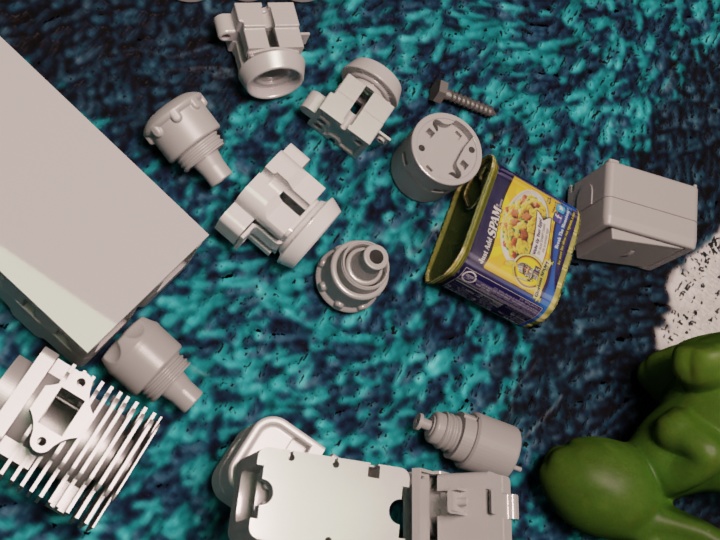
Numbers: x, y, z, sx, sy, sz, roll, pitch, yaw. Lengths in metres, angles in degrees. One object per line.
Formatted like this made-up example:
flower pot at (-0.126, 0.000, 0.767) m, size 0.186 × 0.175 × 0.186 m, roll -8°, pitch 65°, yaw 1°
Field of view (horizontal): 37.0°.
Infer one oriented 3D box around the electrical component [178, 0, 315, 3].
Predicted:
electrical component at (-0.075, -0.232, 0.767) m, size 0.138 × 0.074 × 0.052 m, roll -6°, pitch 76°, yaw -23°

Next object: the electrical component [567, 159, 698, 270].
electrical component at (0.213, -0.036, 0.825) m, size 0.096 × 0.062 × 0.061 m, roll 14°, pitch 69°, yaw -17°

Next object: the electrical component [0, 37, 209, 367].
electrical component at (-0.202, -0.042, 0.664) m, size 0.186 × 0.060 × 0.105 m, roll 44°, pitch 63°, yaw -3°

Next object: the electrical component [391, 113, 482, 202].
electrical component at (0.054, -0.080, 0.785) m, size 0.055 × 0.047 × 0.055 m, roll 6°, pitch 72°, yaw -20°

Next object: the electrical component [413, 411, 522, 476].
electrical component at (0.074, 0.116, 0.735) m, size 0.078 × 0.040 × 0.040 m, roll 22°, pitch 67°, yaw -14°

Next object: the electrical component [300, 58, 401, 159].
electrical component at (-0.001, -0.119, 0.777) m, size 0.066 × 0.048 × 0.055 m, roll 36°, pitch 72°, yaw -8°

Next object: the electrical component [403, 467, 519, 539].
electrical component at (0.065, 0.192, 0.688) m, size 0.079 × 0.063 × 0.121 m, roll 29°, pitch 57°, yaw -56°

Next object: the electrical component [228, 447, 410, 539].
electrical component at (-0.025, 0.135, 0.614) m, size 0.089 × 0.056 × 0.050 m, roll 12°, pitch 69°, yaw -18°

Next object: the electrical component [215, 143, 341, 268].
electrical component at (-0.051, -0.039, 0.726) m, size 0.057 × 0.058 × 0.078 m, roll 41°, pitch 64°, yaw -2°

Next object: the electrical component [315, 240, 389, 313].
electrical component at (0.000, 0.000, 0.730) m, size 0.048 × 0.062 × 0.048 m, roll 6°, pitch 71°, yaw -19°

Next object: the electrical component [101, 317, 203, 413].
electrical component at (-0.127, 0.062, 0.672) m, size 0.062 × 0.043 × 0.043 m, roll 43°, pitch 64°, yaw -5°

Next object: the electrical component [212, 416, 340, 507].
electrical component at (-0.042, 0.139, 0.672) m, size 0.095 × 0.059 × 0.053 m, roll 36°, pitch 64°, yaw -7°

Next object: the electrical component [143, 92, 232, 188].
electrical component at (-0.112, -0.085, 0.725) m, size 0.048 × 0.048 × 0.062 m, roll -40°, pitch 97°, yaw -27°

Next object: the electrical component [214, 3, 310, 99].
electrical component at (-0.066, -0.156, 0.764) m, size 0.066 × 0.048 × 0.055 m, roll -7°, pitch 69°, yaw -23°
